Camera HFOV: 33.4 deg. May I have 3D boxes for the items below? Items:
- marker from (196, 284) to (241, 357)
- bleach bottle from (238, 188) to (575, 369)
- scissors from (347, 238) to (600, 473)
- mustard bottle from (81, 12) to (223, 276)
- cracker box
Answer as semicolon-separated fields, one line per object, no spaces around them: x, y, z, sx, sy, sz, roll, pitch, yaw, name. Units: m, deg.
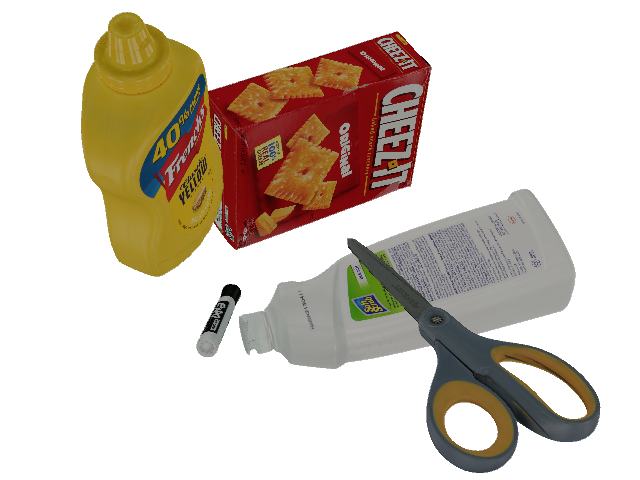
-0.093;0.072;0.991;0.020;0.020;0.121;0;22;7;marker
0.060;0.036;0.816;0.250;0.102;0.068;-13;-40;-11;bleach bottle
0.057;0.061;0.590;0.096;0.016;0.202;-35;46;-31;scissors
-0.100;-0.063;0.630;0.058;0.096;0.192;23;-28;14;mustard bottle
-0.004;-0.095;1.047;0.213;0.164;0.072;-20;52;-22;cracker box
